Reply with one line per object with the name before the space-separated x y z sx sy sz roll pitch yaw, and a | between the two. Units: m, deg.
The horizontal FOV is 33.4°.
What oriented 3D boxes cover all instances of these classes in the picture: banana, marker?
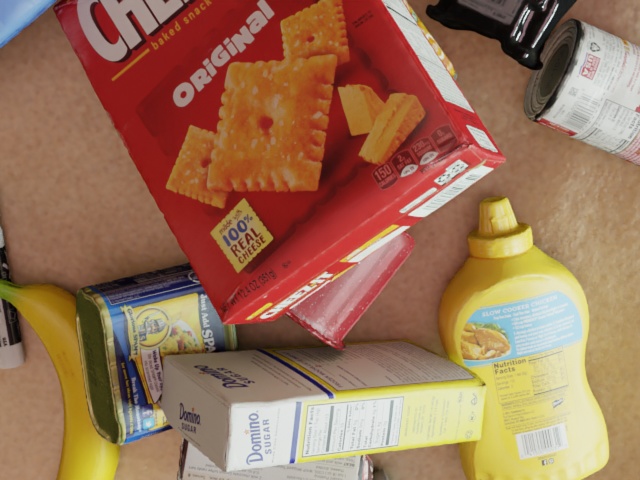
banana | -0.163 0.109 0.693 0.069 0.037 0.198 -10 104 -3
marker | -0.206 0.022 0.679 0.020 0.020 0.121 -7 103 -3

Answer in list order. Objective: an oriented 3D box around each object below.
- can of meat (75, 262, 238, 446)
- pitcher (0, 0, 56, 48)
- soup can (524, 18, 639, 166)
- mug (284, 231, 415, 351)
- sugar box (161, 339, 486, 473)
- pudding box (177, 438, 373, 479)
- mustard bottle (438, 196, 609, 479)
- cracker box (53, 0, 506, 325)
can of meat | -0.100 0.069 0.661 0.083 0.058 0.102 -13 106 -31
pitcher | -0.246 -0.202 0.554 0.149 0.145 0.242 -40 112 -2
soup can | 0.186 -0.086 0.657 0.102 0.068 0.068 21 100 -8
mug | -0.004 0.001 0.661 0.117 0.093 0.081 40 93 25
sugar box | 0.003 0.095 0.639 0.175 0.093 0.048 -3 103 -30
pudding box | -0.025 0.145 0.670 0.113 0.090 0.039 4 74 7
mustard bottle | 0.127 0.066 0.693 0.096 0.058 0.191 -12 103 -4
cracker box | -0.028 -0.086 0.579 0.164 0.072 0.214 -35 76 18
